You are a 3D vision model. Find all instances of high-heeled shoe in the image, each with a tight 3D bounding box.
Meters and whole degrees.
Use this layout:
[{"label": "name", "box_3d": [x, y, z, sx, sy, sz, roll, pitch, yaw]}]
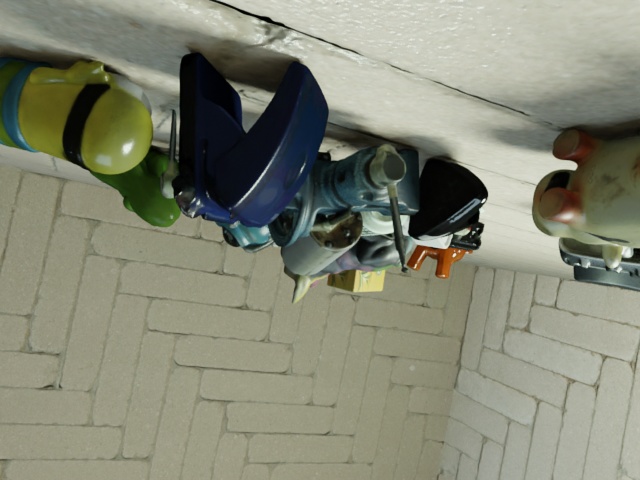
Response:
[{"label": "high-heeled shoe", "box_3d": [0.167, -0.035, 0.608, 0.145, 0.086, 0.249, 8, -177, -13]}]

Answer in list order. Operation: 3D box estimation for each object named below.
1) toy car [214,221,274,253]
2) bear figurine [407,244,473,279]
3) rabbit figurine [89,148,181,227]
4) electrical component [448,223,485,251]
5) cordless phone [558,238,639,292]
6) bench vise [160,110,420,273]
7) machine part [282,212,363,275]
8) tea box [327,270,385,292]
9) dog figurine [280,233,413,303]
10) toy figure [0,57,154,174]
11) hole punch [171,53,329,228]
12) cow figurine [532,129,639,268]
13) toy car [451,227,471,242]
[{"label": "toy car", "box_3d": [-0.109, -0.071, 0.753, 0.162, 0.109, 0.102, 47, 151, 18]}, {"label": "bear figurine", "box_3d": [0.329, 0.042, 1.447, 0.120, 0.132, 0.195, 18, 176, 29]}, {"label": "rabbit figurine", "box_3d": [-0.264, -0.089, 0.838, 0.159, 0.121, 0.170, 47, 180, -34]}, {"label": "electrical component", "box_3d": [0.256, -0.015, 1.095, 0.134, 0.058, 0.115, 10, 177, 7]}, {"label": "cordless phone", "box_3d": [0.372, -0.003, 0.671, 0.147, 0.088, 0.184, 11, 167, 35]}, {"label": "bench vise", "box_3d": [-0.030, -0.051, 0.529, 0.240, 0.128, 0.224, 1, -173, -23]}, {"label": "machine part", "box_3d": [-0.002, -0.002, 0.751, 0.079, 0.079, 0.243, 11, 163, -11]}, {"label": "tea box", "box_3d": [0.077, 0.009, 1.004, 0.068, 0.169, 0.098, 9, -176, 41]}, {"label": "dog figurine", "box_3d": [0.031, 0.030, 0.908, 0.192, 0.219, 0.108, 35, -147, 10]}, {"label": "toy figure", "box_3d": [-0.235, -0.109, 0.472, 0.180, 0.089, 0.082, 8, -177, 3]}, {"label": "hole punch", "box_3d": [-0.044, -0.067, 0.396, 0.092, 0.115, 0.142, 3, 178, 6]}, {"label": "cow figurine", "box_3d": [0.225, -0.029, 0.378, 0.127, 0.085, 0.195, 18, 176, -16]}, {"label": "toy car", "box_3d": [0.189, -0.031, 1.008, 0.073, 0.056, 0.202, 9, 178, -34]}]
